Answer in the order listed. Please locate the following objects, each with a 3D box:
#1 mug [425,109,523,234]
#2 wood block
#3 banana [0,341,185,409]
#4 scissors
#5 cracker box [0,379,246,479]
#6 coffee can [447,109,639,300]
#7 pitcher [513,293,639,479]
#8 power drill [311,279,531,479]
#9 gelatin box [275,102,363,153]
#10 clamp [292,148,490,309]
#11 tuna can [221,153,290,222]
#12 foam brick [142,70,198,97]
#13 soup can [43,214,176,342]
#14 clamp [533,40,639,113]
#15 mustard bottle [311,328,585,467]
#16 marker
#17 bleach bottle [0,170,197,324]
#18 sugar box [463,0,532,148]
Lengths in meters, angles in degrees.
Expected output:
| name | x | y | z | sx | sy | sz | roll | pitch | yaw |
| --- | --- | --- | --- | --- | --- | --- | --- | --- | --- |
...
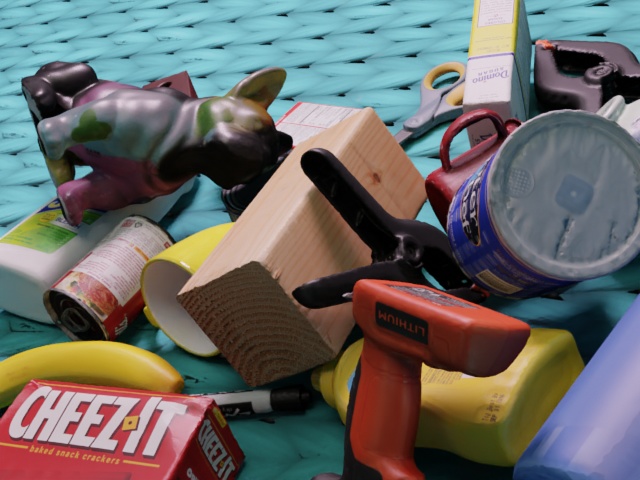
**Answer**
| name | x | y | z | sx | sy | sz | roll | pitch | yaw |
| --- | --- | --- | --- | --- | --- | --- | --- | --- | --- |
| mug | 0.129 | -0.043 | 0.810 | 0.081 | 0.117 | 0.093 | -30 | 27 | -6 |
| wood block | -0.005 | 0.001 | 0.794 | 0.090 | 0.090 | 0.205 | -25 | 21 | 39 |
| banana | -0.197 | 0.110 | 0.831 | 0.198 | 0.037 | 0.069 | -13 | 54 | 11 |
| scissors | 0.086 | -0.118 | 1.003 | 0.201 | 0.016 | 0.096 | -26 | 39 | -11 |
| cracker box | -0.169 | 0.190 | 0.681 | 0.164 | 0.072 | 0.213 | 1 | 41 | 27 |
| coffee can | 0.145 | -0.018 | 0.694 | 0.102 | 0.103 | 0.140 | -24 | -6 | -6 |
| pitcher | 0.228 | 0.087 | 0.598 | 0.242 | 0.145 | 0.149 | -44 | 29 | -24 |
| power drill | 0.054 | 0.125 | 0.581 | 0.057 | 0.188 | 0.185 | 9 | 8 | -40 |
| gelatin box | -0.004 | -0.096 | 1.008 | 0.089 | 0.030 | 0.073 | 13 | 46 | 36 |
| clamp | 0.047 | 0.021 | 0.737 | 0.039 | 0.171 | 0.120 | -30 | 37 | 50 |
| tuna can | -0.042 | -0.039 | 0.948 | 0.086 | 0.033 | 0.086 | -13 | 37 | 10 |
| foam brick | -0.149 | -0.129 | 1.097 | 0.053 | 0.051 | 0.078 | -19 | 36 | 1 |
| soup can | -0.170 | 0.034 | 0.884 | 0.069 | 0.068 | 0.102 | 12 | 46 | 35 |
| clamp | 0.242 | -0.126 | 0.926 | 0.164 | 0.036 | 0.210 | -31 | 36 | -14 |
| mustard bottle | 0.066 | 0.094 | 0.687 | 0.192 | 0.058 | 0.096 | -2 | 33 | 45 |
| marker | -0.064 | 0.118 | 0.769 | 0.121 | 0.020 | 0.020 | -8 | 38 | 16 |
| bleach bottle | -0.197 | -0.031 | 0.986 | 0.103 | 0.068 | 0.250 | 13 | 45 | 31 |
| sugar box | 0.155 | -0.137 | 0.921 | 0.048 | 0.093 | 0.176 | -2 | 45 | 19 |
